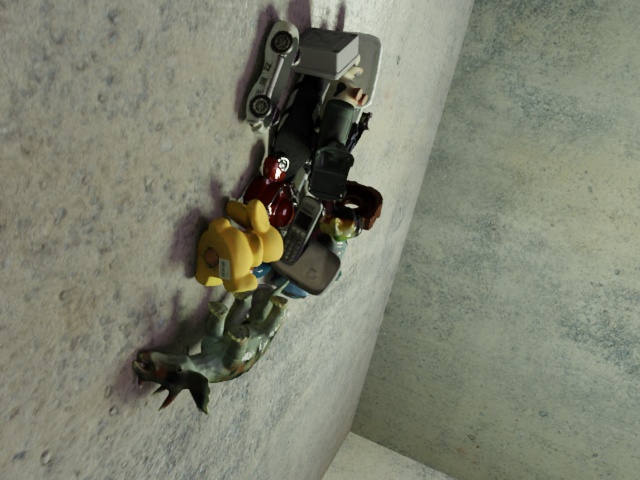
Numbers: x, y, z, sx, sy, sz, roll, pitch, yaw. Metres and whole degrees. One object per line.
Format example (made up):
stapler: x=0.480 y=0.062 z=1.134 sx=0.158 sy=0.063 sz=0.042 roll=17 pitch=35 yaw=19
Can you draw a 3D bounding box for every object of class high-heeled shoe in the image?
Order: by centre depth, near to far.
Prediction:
high-heeled shoe: x=-0.049 y=-0.251 z=1.137 sx=0.248 sy=0.086 sz=0.145 roll=-59 pitch=-158 yaw=25

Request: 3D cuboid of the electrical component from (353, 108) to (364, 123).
electrical component: x=0.069 y=-0.345 z=1.370 sx=0.134 sy=0.058 sz=0.115 roll=46 pitch=62 yaw=-71

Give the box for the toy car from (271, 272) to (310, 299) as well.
toy car: x=-0.065 y=0.087 z=1.366 sx=0.103 sy=0.109 sz=0.162 roll=124 pitch=-13 yaw=-50

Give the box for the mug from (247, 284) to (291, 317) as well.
mug: x=-0.118 y=0.150 z=1.245 sx=0.107 sy=0.110 sz=0.080 roll=90 pitch=17 yaw=-80

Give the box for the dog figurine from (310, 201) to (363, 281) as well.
dog figurine: x=-0.003 y=-0.004 z=1.231 sx=0.219 sy=0.192 sz=0.108 roll=96 pitch=-11 yaw=-51

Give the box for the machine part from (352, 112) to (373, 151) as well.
machine part: x=0.087 y=-0.287 z=1.455 sx=0.039 sy=0.084 sz=0.138 roll=23 pitch=94 yaw=-48

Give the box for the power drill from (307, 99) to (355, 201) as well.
power drill: x=0.020 y=-0.153 z=1.080 sx=0.207 sy=0.086 sz=0.231 roll=-77 pitch=-178 yaw=-63

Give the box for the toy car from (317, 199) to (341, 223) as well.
toy car: x=-0.002 y=-0.064 z=1.387 sx=0.089 sy=0.053 sz=0.202 roll=-42 pitch=168 yaw=-29

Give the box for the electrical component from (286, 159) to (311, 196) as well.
electrical component: x=-0.054 y=-0.143 z=1.221 sx=0.102 sy=0.045 sz=0.078 roll=-67 pitch=161 yaw=-13

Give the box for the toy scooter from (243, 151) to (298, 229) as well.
toy scooter: x=-0.104 y=-0.078 z=1.086 sx=0.135 sy=0.075 sz=0.183 roll=-56 pitch=155 yaw=-38

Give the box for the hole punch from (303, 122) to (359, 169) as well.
hole punch: x=0.017 y=-0.218 z=1.261 sx=0.092 sy=0.116 sz=0.142 roll=98 pitch=19 yaw=-56

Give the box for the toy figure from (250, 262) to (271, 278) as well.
toy figure: x=-0.156 y=0.060 z=1.103 sx=0.154 sy=0.058 sz=0.064 roll=-10 pitch=112 yaw=-66

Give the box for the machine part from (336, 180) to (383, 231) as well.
machine part: x=0.088 y=-0.094 z=1.515 sx=0.056 sy=0.180 sz=0.179 roll=95 pitch=21 yaw=-46

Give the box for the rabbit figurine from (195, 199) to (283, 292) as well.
rabbit figurine: x=-0.140 y=0.006 z=0.994 sx=0.173 sy=0.122 sz=0.162 roll=-10 pitch=97 yaw=-49

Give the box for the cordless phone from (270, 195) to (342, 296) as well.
cordless phone: x=-0.011 y=0.009 z=1.120 sx=0.089 sy=0.147 sz=0.184 roll=-28 pitch=147 yaw=-58

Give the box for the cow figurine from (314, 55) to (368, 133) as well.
cow figurine: x=0.035 y=-0.326 z=1.190 sx=0.194 sy=0.127 sz=0.085 roll=-65 pitch=164 yaw=9

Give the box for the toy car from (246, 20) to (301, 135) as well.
toy car: x=-0.084 y=-0.286 z=0.959 sx=0.073 sy=0.056 sz=0.201 roll=8 pitch=101 yaw=-79

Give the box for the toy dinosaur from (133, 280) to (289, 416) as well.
toy dinosaur: x=-0.164 y=0.203 z=1.035 sx=0.405 sy=0.131 sz=0.192 roll=-16 pitch=134 yaw=-64
